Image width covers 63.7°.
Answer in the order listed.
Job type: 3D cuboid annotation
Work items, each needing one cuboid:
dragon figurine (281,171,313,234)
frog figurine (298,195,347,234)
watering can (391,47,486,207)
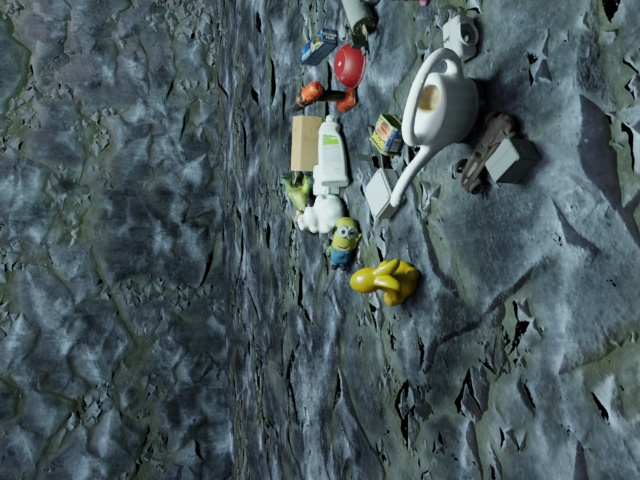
[{"bbox_3d":[-0.072,-0.139,1.974,0.414,0.122,0.240,-86,-11,-77],"label":"dragon figurine"},{"bbox_3d":[0.005,-0.088,1.751,0.121,0.159,0.139,-26,67,61],"label":"frog figurine"},{"bbox_3d":[0.255,-0.245,1.145,0.105,0.225,0.342,32,120,41],"label":"watering can"}]
